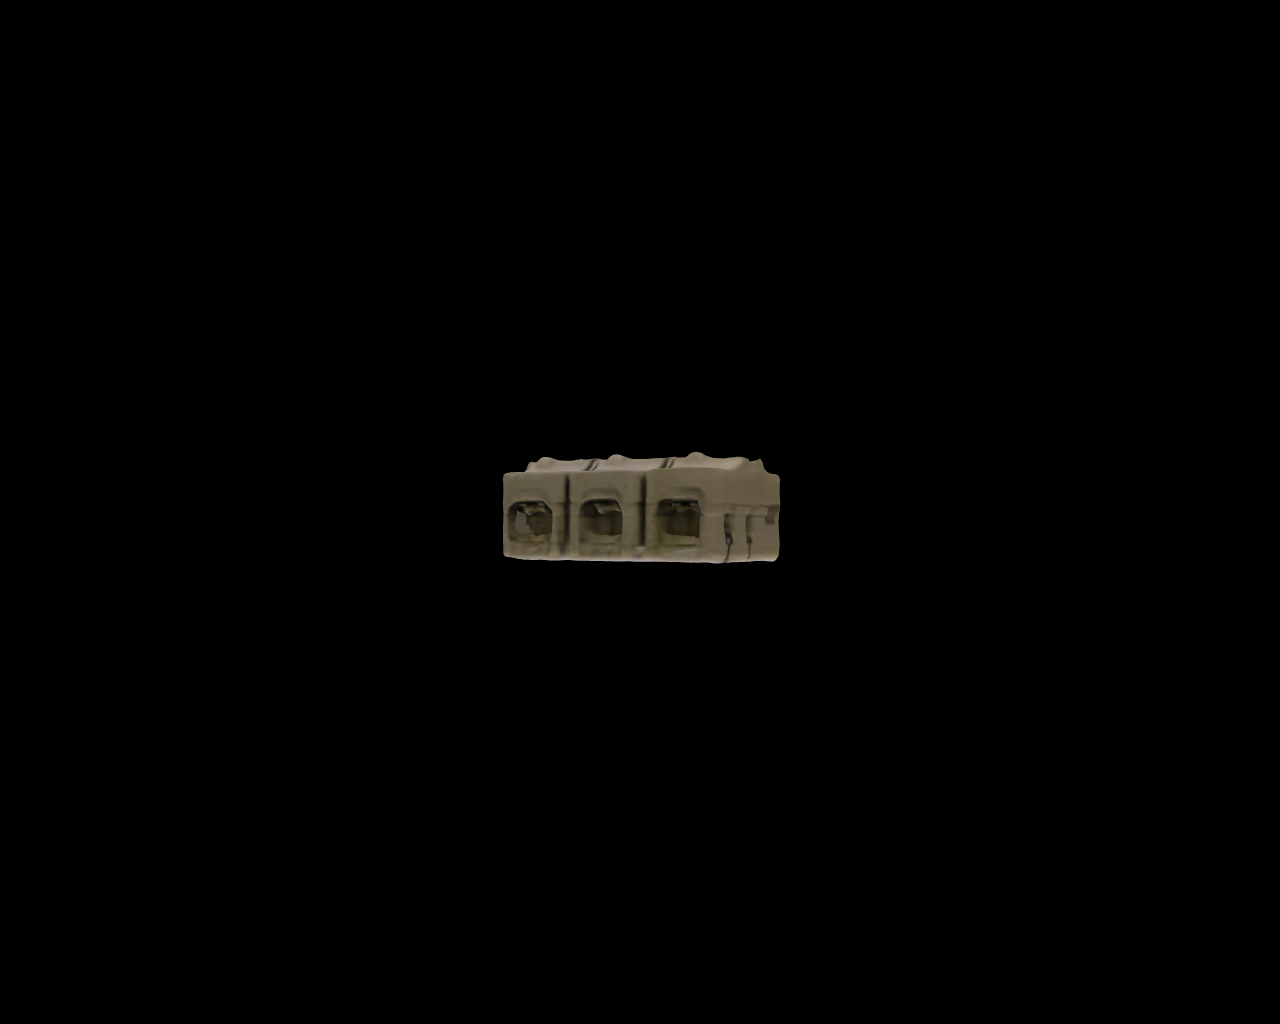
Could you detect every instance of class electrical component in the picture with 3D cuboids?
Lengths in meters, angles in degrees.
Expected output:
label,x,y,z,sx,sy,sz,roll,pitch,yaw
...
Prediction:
label,x,y,z,sx,sy,sz,roll,pitch,yaw
electrical component,0.001,-0.003,0.650,0.150,0.061,0.089,0,0,32
